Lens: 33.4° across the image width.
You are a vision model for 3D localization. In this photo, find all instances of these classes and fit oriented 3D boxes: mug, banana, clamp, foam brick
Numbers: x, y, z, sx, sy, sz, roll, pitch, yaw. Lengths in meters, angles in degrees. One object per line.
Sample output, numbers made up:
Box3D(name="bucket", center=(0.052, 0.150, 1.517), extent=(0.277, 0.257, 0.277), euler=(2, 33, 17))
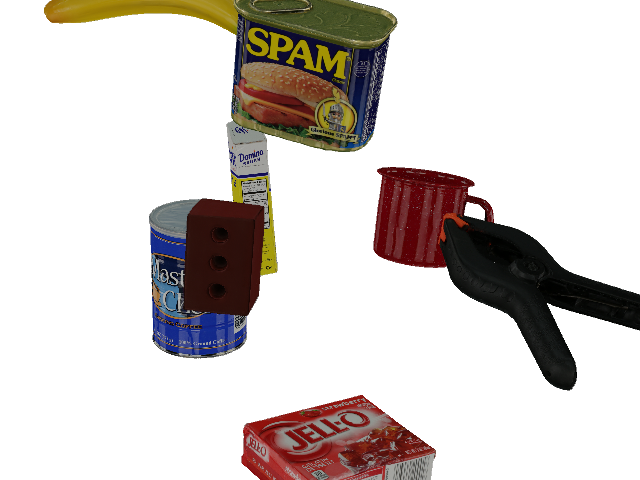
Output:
Box3D(name="mug", center=(0.106, -0.020, 1.016), extent=(0.117, 0.081, 0.093), euler=(10, 12, 14))
Box3D(name="banana", center=(-0.136, -0.202, 0.907), extent=(0.198, 0.069, 0.037), euler=(10, -42, 16))
Box3D(name="clamp", center=(0.159, 0.032, 0.764), extent=(0.120, 0.039, 0.172), euler=(-11, 43, -34))
Box3D(name="foam brick", center=(-0.074, 0.012, 0.824), extent=(0.053, 0.078, 0.051), euler=(5, 14, 6))

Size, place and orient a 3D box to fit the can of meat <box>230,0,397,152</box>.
Box3D(name="can of meat", center=(-0.008, -0.112, 0.697), extent=(0.102, 0.084, 0.057), euler=(17, 36, 13))

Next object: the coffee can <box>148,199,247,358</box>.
Box3D(name="coffee can", center=(-0.127, 0.039, 1.125), extent=(0.103, 0.140, 0.103), euler=(2, 21, -1))

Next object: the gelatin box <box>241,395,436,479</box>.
Box3D(name="gelatin box", center=(0.010, 0.124, 0.619), extent=(0.089, 0.030, 0.073), euler=(-7, 23, -34))

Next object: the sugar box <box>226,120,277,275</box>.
Box3D(name="sugar box", center=(-0.085, -0.053, 1.317), extent=(0.048, 0.176, 0.093), euler=(-10, 24, -8))
